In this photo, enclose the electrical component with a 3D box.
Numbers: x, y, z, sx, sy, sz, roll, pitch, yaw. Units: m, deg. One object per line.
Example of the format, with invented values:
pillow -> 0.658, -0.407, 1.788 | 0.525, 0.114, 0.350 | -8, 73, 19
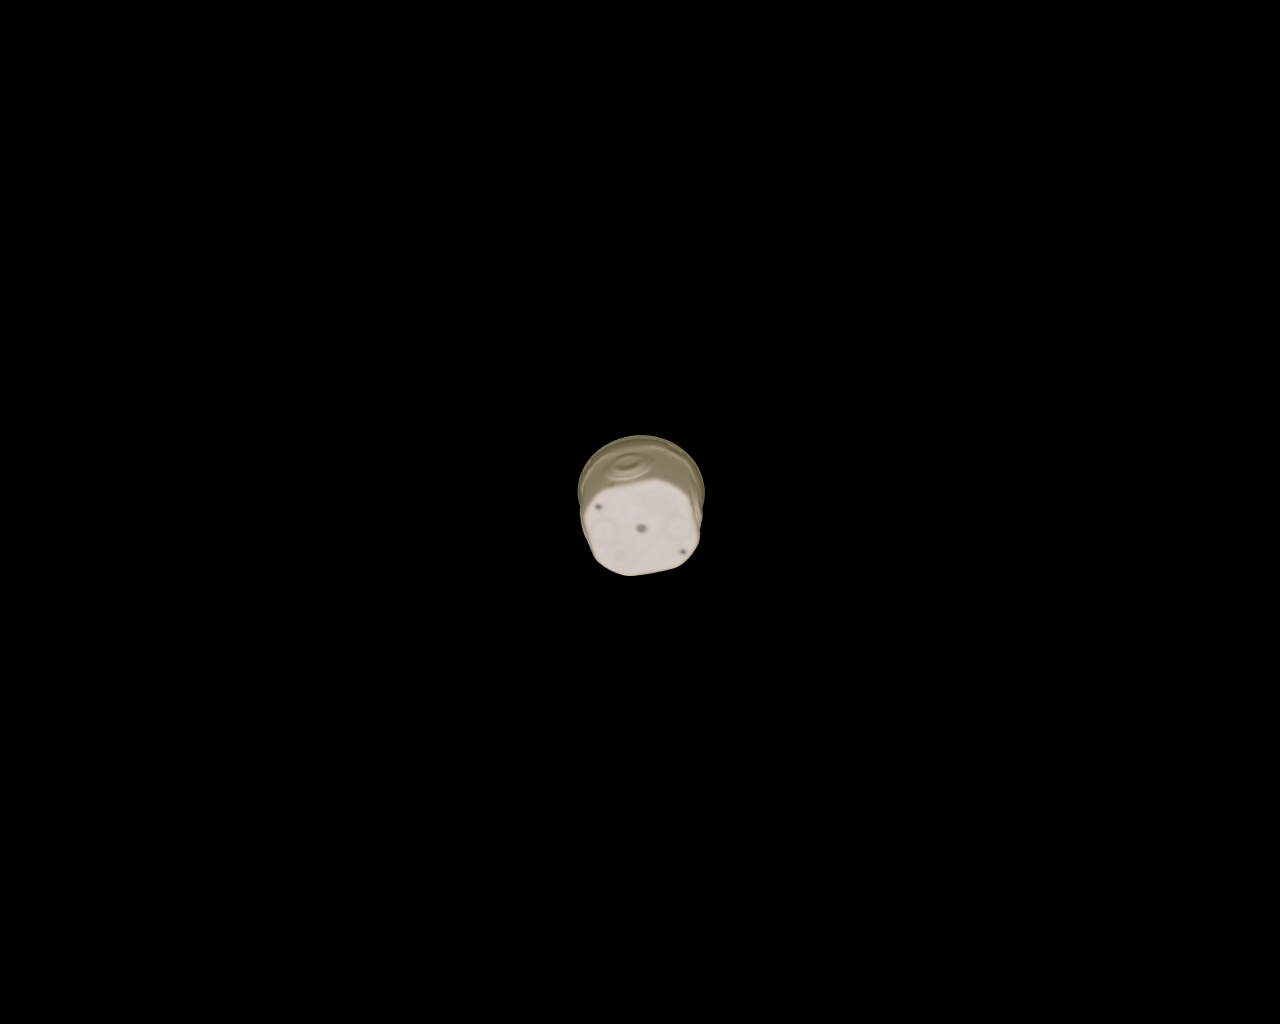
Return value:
electrical component -> 0.001, -0.003, 0.650 | 0.080, 0.080, 0.051 | 0, 30, 0
